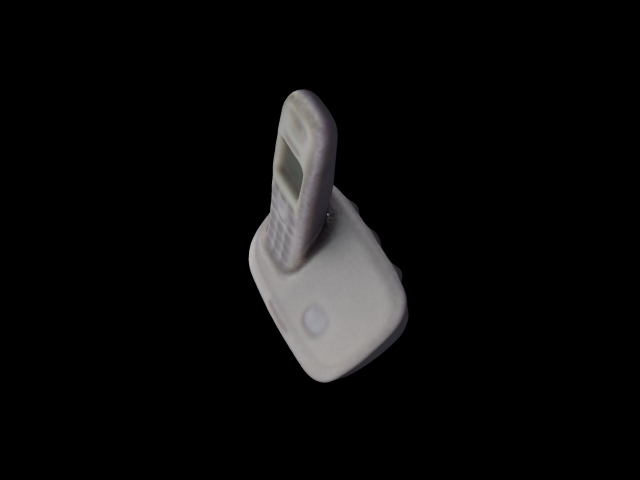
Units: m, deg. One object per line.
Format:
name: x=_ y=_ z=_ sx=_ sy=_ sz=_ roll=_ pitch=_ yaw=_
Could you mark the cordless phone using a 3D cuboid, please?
cordless phone: x=0.004 y=0.001 z=0.400 sx=0.094 sy=0.185 sz=0.147 roll=-26 pitch=60 yaw=-16
